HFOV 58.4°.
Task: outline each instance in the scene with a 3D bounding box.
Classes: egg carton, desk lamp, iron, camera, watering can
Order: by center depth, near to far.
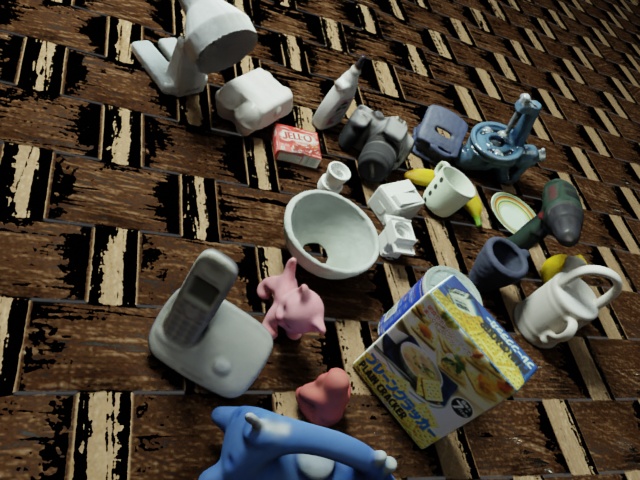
[{"bbox_3d":[0.000,0.257,0.668,0.259,0.141,0.118,19,47,-17],"label":"iron"},{"bbox_3d":[-0.219,-0.350,0.985,0.118,0.213,0.203,-26,70,-42],"label":"desk lamp"},{"bbox_3d":[0.447,0.101,1.027,0.101,0.194,0.172,14,48,-21],"label":"watering can"},{"bbox_3d":[-0.120,-0.258,1.071,0.107,0.069,0.150,41,45,5],"label":"egg carton"},{"bbox_3d":[0.110,-0.188,1.130,0.143,0.100,0.137,31,45,-5],"label":"camera"}]

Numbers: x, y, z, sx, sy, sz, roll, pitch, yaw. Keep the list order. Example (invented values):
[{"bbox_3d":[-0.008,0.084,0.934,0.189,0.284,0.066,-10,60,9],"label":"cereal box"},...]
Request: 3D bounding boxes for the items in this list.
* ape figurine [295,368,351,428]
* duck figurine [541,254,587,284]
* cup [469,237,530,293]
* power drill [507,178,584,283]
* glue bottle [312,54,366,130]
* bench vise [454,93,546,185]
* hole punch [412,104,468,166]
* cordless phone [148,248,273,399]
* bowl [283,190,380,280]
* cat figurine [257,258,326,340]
[{"bbox_3d":[0.012,0.201,0.757,0.078,0.092,0.076,13,49,-21],"label":"ape figurine"},{"bbox_3d":[0.508,0.063,1.173,0.077,0.086,0.104,26,45,-10],"label":"duck figurine"},{"bbox_3d":[0.331,0.053,1.068,0.118,0.095,0.091,-11,61,-37],"label":"cup"},{"bbox_3d":[0.419,-0.013,1.094,0.075,0.208,0.230,33,45,-3],"label":"power drill"},{"bbox_3d":[0.046,-0.294,1.126,0.037,0.173,0.078,45,45,9],"label":"glue bottle"},{"bbox_3d":[0.428,-0.232,1.272,0.208,0.219,0.121,-7,58,-35],"label":"bench vise"},{"bbox_3d":[0.264,-0.227,1.261,0.109,0.091,0.101,26,45,-10],"label":"hole punch"},{"bbox_3d":[-0.118,0.100,0.696,0.147,0.185,0.094,31,45,-5],"label":"cordless phone"},{"bbox_3d":[0.009,0.003,0.929,0.168,0.074,0.167,17,48,-19],"label":"bowl"},{"bbox_3d":[-0.035,0.086,0.804,0.067,0.117,0.127,7,51,-26],"label":"cat figurine"}]
